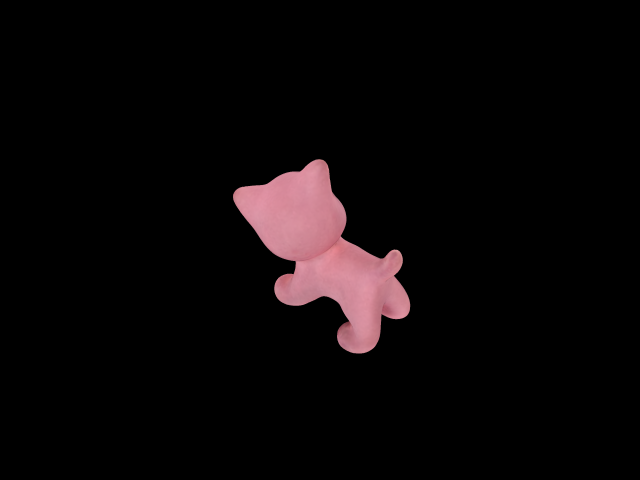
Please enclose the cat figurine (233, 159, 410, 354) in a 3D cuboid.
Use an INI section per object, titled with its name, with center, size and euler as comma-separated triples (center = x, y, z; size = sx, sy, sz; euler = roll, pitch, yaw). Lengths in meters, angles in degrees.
[cat figurine]
center = 0.004, 0.001, 0.400
size = 0.127, 0.118, 0.067
euler = 30, 54, 25
